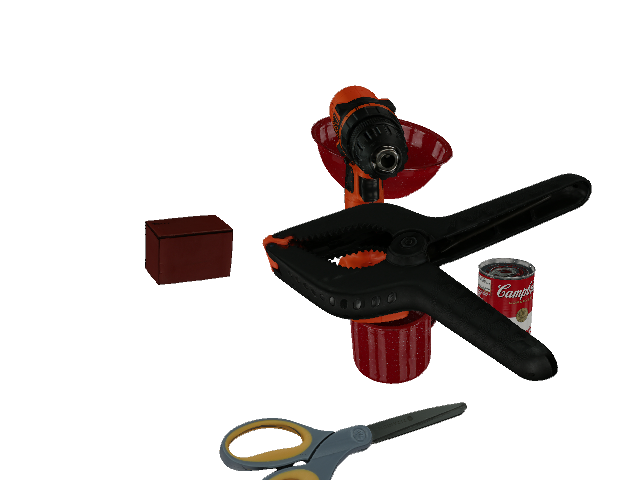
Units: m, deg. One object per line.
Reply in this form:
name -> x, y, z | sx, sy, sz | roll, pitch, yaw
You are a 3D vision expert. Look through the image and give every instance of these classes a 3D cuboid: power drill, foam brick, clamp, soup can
power drill -> 0.044, -0.028, 0.914 | 0.057, 0.188, 0.184 | -3, 21, -4
foam brick -> -0.133, 0.008, 1.073 | 0.078, 0.051, 0.053 | -6, 21, -23
clamp -> 0.067, 0.007, 0.680 | 0.210, 0.036, 0.164 | 8, 45, 26
soup can -> 0.225, 0.080, 1.305 | 0.068, 0.102, 0.068 | 0, 19, 0

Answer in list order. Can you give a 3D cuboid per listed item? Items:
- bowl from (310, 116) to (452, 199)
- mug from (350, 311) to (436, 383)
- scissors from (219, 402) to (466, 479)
bowl -> 0.065, -0.091, 1.212 | 0.162, 0.055, 0.162 | 7, 27, -4
mug -> 0.082, 0.087, 1.106 | 0.117, 0.081, 0.093 | -30, 43, -32
scissors -> 0.025, 0.169, 0.815 | 0.201, 0.096, 0.016 | 0, -39, -10
